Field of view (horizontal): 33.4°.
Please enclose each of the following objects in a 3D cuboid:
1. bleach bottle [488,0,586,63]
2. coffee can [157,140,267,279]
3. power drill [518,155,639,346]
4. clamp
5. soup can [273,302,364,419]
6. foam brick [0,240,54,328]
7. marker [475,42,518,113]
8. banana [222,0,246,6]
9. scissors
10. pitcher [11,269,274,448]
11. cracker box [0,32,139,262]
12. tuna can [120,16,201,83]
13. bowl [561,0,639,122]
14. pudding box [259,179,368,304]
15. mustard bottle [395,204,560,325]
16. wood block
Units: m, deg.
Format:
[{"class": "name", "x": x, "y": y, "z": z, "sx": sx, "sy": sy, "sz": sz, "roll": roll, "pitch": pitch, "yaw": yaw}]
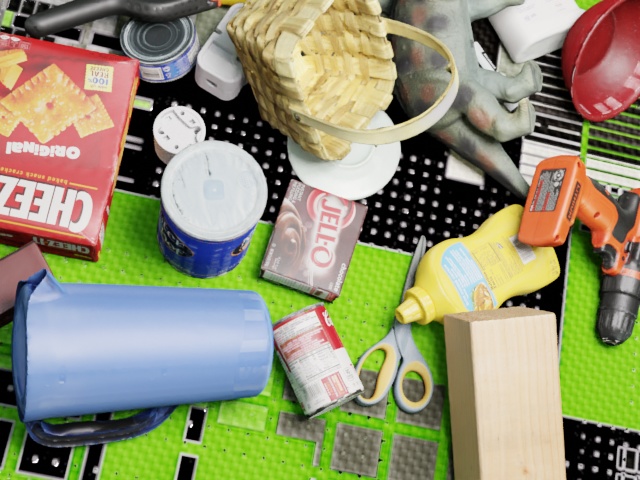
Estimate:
[{"class": "bleach bottle", "x": 0.219, "y": -0.341, "z": 1.290, "sx": 0.102, "sy": 0.068, "sz": 0.251, "roll": -22, "pitch": 76, "yaw": -17}, {"class": "coffee can", "x": -0.113, "y": -0.028, "z": 1.088, "sx": 0.102, "sy": 0.140, "sz": 0.103, "roll": 3, "pitch": 72, "yaw": -10}, {"class": "power drill", "x": 0.296, "y": 0.004, "z": 1.158, "sx": 0.187, "sy": 0.057, "sz": 0.184, "roll": 28, "pitch": 71, "yaw": -36}, {"class": "clamp", "x": -0.214, "y": -0.266, "z": 1.160, "sx": 0.210, "sy": 0.036, "sz": 0.164, "roll": 6, "pitch": 47, "yaw": 1}, {"class": "soup can", "x": -0.005, "y": 0.124, "z": 1.098, "sx": 0.068, "sy": 0.068, "sz": 0.102, "roll": -23, "pitch": 79, "yaw": -16}, {"class": "foam brick", "x": -0.308, "y": 0.047, "z": 1.077, "sx": 0.078, "sy": 0.053, "sz": 0.051, "roll": -31, "pitch": 80, "yaw": -16}, {"class": "marker", "x": 0.213, "y": -0.181, "z": 1.260, "sx": 0.020, "sy": 0.020, "sz": 0.121, "roll": -31, "pitch": 81, "yaw": -18}, {"class": "banana", "x": -0.103, "y": -0.302, "z": 1.232, "sx": 0.197, "sy": 0.037, "sz": 0.069, "roll": 9, "pitch": 71, "yaw": -7}, {"class": "scissors", "x": 0.104, "y": 0.099, "z": 1.154, "sx": 0.096, "sy": 0.016, "sz": 0.201, "roll": 32, "pitch": 70, "yaw": -1}, {"class": "pitcher", "x": -0.175, "y": 0.113, "z": 1.038, "sx": 0.242, "sy": 0.149, "sz": 0.145, "roll": 1, "pitch": 68, "yaw": -21}, {"class": "cracker box", "x": -0.290, "y": -0.100, "z": 1.117, "sx": 0.164, "sy": 0.072, "sz": 0.213, "roll": 11, "pitch": 72, "yaw": -6}, {"class": "tuna can", "x": -0.177, "y": -0.218, "z": 1.181, "sx": 0.086, "sy": 0.034, "sz": 0.086, "roll": -2, "pitch": 62, "yaw": 4}, {"class": "bowl", "x": 0.333, "y": -0.222, "z": 1.245, "sx": 0.162, "sy": 0.162, "sz": 0.055, "roll": -33, "pitch": 47, "yaw": -18}, {"class": "pudding box", "x": -0.008, "y": 0.001, "z": 1.152, "sx": 0.090, "sy": 0.039, "sz": 0.113, "roll": 19, "pitch": 70, "yaw": -4}, {"class": "mustard bottle", "x": 0.161, "y": 0.041, "z": 1.149, "sx": 0.191, "sy": 0.058, "sz": 0.096, "roll": -27, "pitch": 85, "yaw": -23}, {"class": "wood block", "x": 0.185, "y": 0.176, "z": 1.072, "sx": 0.090, "sy": 0.091, "sz": 0.206, "roll": -5, "pitch": 91, "yaw": -12}]
